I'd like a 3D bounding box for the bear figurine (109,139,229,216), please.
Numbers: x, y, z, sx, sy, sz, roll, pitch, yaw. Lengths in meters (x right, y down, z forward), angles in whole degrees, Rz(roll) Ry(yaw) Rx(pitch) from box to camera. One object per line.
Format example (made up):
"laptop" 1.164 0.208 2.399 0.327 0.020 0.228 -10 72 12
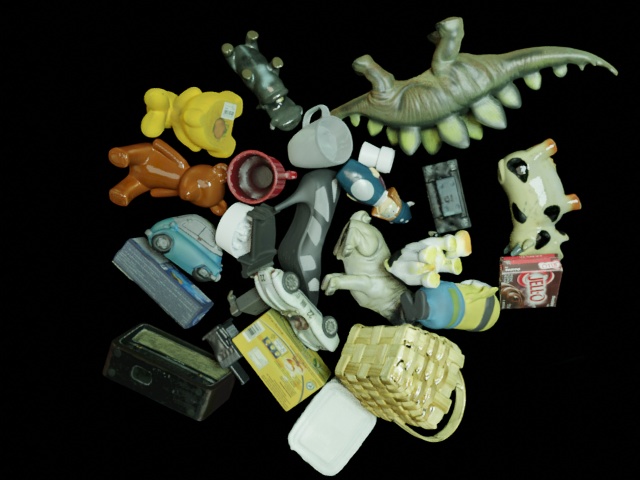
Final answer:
"bear figurine" -0.271 -0.105 0.992 0.196 0.132 0.120 25 124 14

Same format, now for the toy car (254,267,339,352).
"toy car" -0.040 0.124 0.958 0.074 0.056 0.201 -13 124 50

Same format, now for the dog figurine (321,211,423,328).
"dog figurine" 0.116 0.057 0.943 0.191 0.121 0.172 19 101 -6

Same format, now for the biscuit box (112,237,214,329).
"biscuit box" -0.305 0.083 1.049 0.203 0.059 0.063 43 101 6

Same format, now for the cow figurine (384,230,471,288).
"cow figurine" 0.184 0.027 0.900 0.098 0.167 0.068 -3 102 42

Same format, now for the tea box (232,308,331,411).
"tea box" -0.070 0.217 1.005 0.098 0.068 0.169 -37 88 15

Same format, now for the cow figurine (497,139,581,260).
"cow figurine" 0.347 -0.051 0.876 0.127 0.085 0.194 -22 93 8

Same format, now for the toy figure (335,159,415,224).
"toy figure" 0.097 -0.076 0.932 0.154 0.058 0.064 38 145 -8

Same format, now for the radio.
"radio" -0.284 0.247 1.024 0.230 0.131 0.073 21 101 10

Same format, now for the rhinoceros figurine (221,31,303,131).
"rhinoceros figurine" -0.102 -0.273 0.944 0.073 0.112 0.190 -32 74 -14

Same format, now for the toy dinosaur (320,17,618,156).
"toy dinosaur" 0.214 -0.249 0.880 0.472 0.105 0.198 -16 100 23

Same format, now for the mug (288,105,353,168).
"mug" -0.011 -0.173 0.935 0.107 0.081 0.109 -14 89 49

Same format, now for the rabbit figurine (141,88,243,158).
"rabbit figurine" -0.252 -0.220 0.974 0.173 0.162 0.121 24 113 27

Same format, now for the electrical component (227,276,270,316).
"electrical component" -0.123 0.104 1.005 0.102 0.078 0.045 -36 64 19

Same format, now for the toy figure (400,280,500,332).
"toy figure" 0.218 0.111 0.890 0.082 0.180 0.089 28 115 54

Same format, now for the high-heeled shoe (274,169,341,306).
"high-heeled shoe" -0.002 -0.003 0.985 0.145 0.086 0.248 -28 119 -26

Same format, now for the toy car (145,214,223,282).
"toy car" -0.239 0.006 1.007 0.162 0.109 0.103 35 84 -2

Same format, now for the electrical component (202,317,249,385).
"electrical component" -0.164 0.213 1.023 0.048 0.075 0.119 -39 83 14

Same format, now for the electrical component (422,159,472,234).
"electrical component" 0.207 -0.071 0.880 0.058 0.134 0.114 -15 94 13

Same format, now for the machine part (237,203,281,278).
"machine part" -0.108 0.003 0.971 0.039 0.084 0.138 36 128 39
